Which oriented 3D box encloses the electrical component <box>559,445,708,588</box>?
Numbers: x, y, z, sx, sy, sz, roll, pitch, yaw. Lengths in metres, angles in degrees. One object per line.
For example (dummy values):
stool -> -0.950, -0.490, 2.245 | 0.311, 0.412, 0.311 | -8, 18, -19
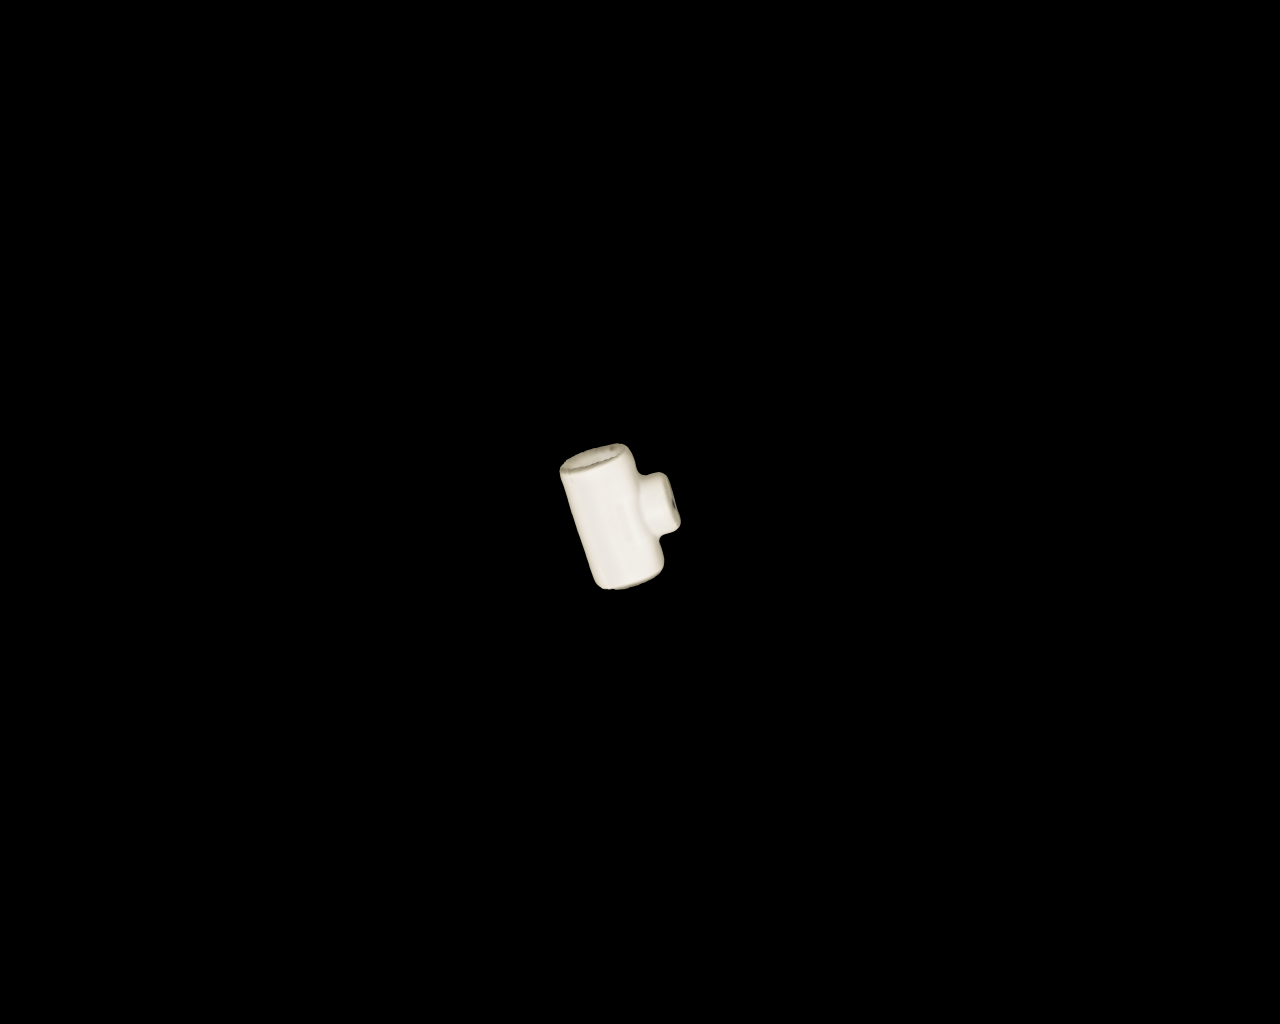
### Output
electrical component -> 0.001, -0.003, 0.650 | 0.079, 0.077, 0.043 | -17, 16, 5
